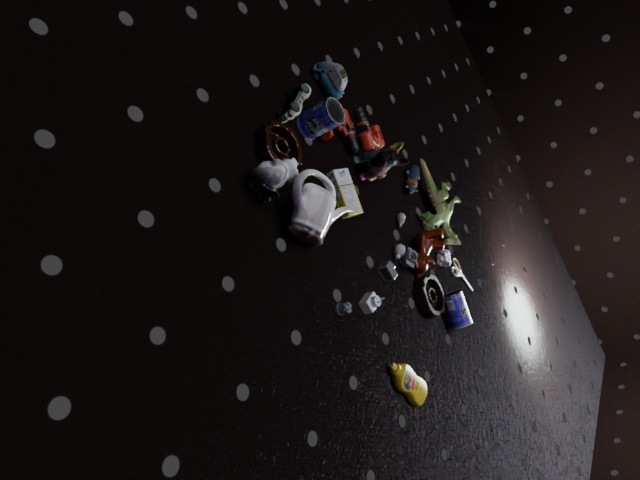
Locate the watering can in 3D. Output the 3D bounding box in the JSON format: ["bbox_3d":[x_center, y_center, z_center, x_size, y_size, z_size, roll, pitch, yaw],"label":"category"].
[{"bbox_3d":[0.005,-0.083,1.646,0.104,0.227,0.343,8,-17,34],"label":"watering can"}]

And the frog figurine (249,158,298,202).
[{"bbox_3d":[-0.131,-0.203,1.541,0.123,0.162,0.135,33,-25,0],"label":"frog figurine"}]

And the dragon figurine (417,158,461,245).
[{"bbox_3d":[0.515,-0.148,2.317,0.121,0.407,0.248,-24,20,48],"label":"dragon figurine"}]
